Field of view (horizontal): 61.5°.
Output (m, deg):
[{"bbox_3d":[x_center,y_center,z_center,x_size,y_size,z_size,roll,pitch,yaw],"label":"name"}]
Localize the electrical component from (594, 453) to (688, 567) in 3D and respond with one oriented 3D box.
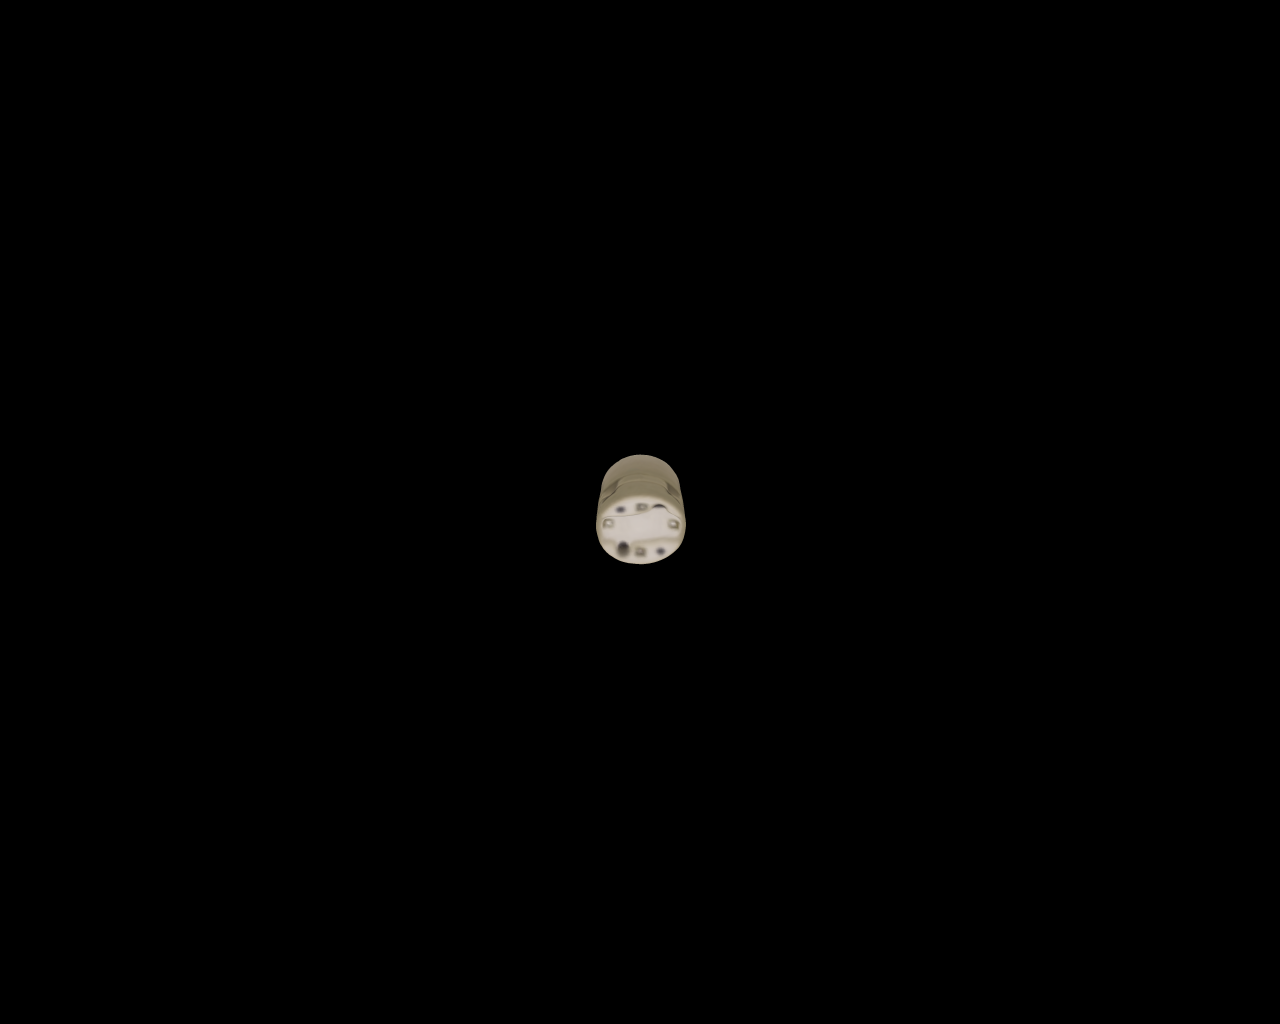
[{"bbox_3d":[0.001,-0.003,0.650,0.055,0.055,0.047,0,37,0],"label":"electrical component"}]
